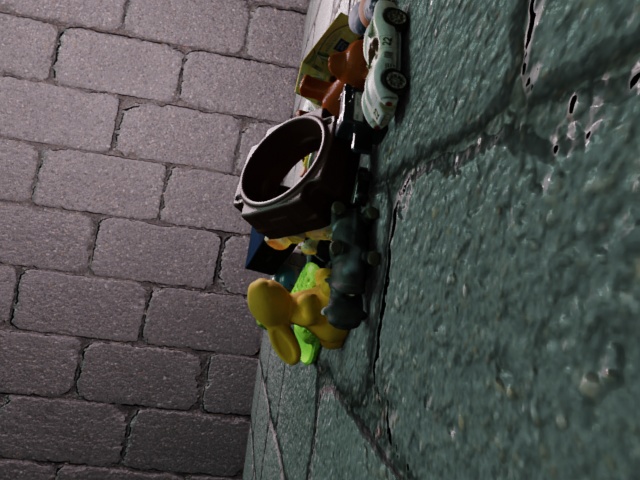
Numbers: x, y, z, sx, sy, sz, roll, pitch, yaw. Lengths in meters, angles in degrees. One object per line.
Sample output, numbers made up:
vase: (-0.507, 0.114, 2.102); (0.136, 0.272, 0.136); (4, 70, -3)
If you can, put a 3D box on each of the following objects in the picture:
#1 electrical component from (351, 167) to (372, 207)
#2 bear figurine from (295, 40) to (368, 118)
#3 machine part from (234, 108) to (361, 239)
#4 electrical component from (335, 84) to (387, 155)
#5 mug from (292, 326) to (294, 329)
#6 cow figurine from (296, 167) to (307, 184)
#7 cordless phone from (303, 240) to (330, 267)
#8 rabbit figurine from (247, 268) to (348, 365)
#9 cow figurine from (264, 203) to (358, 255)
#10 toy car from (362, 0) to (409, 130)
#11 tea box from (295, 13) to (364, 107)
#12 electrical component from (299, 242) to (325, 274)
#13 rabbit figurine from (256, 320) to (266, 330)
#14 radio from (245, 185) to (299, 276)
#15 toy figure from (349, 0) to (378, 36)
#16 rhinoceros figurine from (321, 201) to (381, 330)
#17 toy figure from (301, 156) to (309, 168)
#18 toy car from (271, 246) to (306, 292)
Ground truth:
electrical component: (0.067, -0.089, 0.889); (0.094, 0.021, 0.063); (-123, 42, -79)
bear figurine: (0.034, -0.268, 0.915); (0.195, 0.132, 0.120); (112, 165, -68)
machine part: (-0.040, -0.111, 0.899); (0.201, 0.087, 0.201); (-12, 50, 37)
electrical component: (0.064, -0.175, 0.821); (0.047, 0.075, 0.119); (121, 153, -66)
mug: (-0.052, 0.159, 1.196); (0.107, 0.109, 0.081); (137, 145, -55)
cow figurine: (-0.029, -0.077, 1.254); (0.195, 0.127, 0.085); (-45, 28, 51)
cordless phone: (-0.003, -0.004, 1.085); (0.184, 0.089, 0.147); (102, 172, -51)
rabbit figurine: (-0.039, 0.116, 0.897); (0.122, 0.173, 0.162); (-122, 45, -71)
cow figurine: (-0.017, -0.028, 0.941); (0.068, 0.168, 0.098); (52, -137, -52)
toy car: (0.090, -0.251, 0.768); (0.073, 0.056, 0.202); (116, 161, -64)
tea box: (0.022, -0.370, 1.103); (0.169, 0.068, 0.098); (-58, -3, -28)
electrical component: (-0.015, 0.038, 1.201); (0.078, 0.045, 0.102); (127, 152, -55)
rabbit figurine: (-0.071, 0.169, 1.380); (0.170, 0.121, 0.159); (9, 84, 64)
radio: (-0.100, -0.020, 1.156); (0.229, 0.073, 0.131); (134, 146, -62)
toy figure: (0.087, -0.391, 0.923); (0.058, 0.064, 0.154); (-44, 16, -1)
rhinoceros figurine: (0.039, 0.034, 0.783); (0.112, 0.073, 0.190); (116, 161, -60)
toy figure: (0.003, -0.222, 1.250); (0.180, 0.082, 0.089); (113, 160, -66)
toy car: (-0.049, 0.067, 1.284); (0.162, 0.109, 0.102); (-82, 14, -72)
